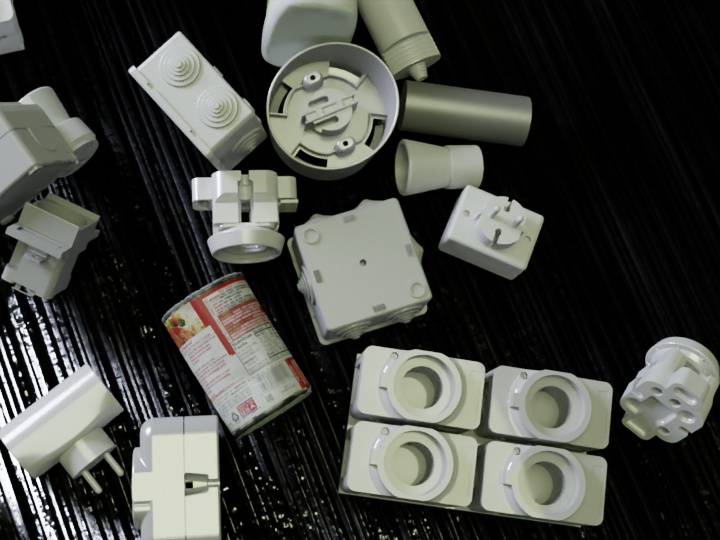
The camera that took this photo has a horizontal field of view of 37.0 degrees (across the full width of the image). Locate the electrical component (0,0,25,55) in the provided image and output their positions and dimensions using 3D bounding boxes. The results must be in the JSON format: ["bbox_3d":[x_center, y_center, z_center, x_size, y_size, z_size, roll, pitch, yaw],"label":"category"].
[{"bbox_3d":[-0.322,-0.239,0.820,0.089,0.061,0.150,-15,79,-11],"label":"electrical component"}]

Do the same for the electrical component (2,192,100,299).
[{"bbox_3d":[-0.224,-0.016,0.776,0.042,0.081,0.063,25,103,0],"label":"electrical component"}]

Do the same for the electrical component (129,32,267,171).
[{"bbox_3d":[-0.117,-0.123,0.803,0.048,0.099,0.099,-42,85,-2],"label":"electrical component"}]

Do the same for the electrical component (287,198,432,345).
[{"bbox_3d":[0.000,0.000,0.817,0.100,0.048,0.099,-17,79,-10],"label":"electrical component"}]

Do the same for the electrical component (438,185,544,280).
[{"bbox_3d":[0.105,-0.033,0.823,0.066,0.076,0.047,23,75,-2],"label":"electrical component"}]

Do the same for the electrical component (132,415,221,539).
[{"bbox_3d":[-0.129,0.152,0.759,0.059,0.053,0.095,-1,77,-8],"label":"electrical component"}]

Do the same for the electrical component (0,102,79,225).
[{"bbox_3d":[-0.263,-0.072,0.765,0.096,0.062,0.061,-36,89,17],"label":"electrical component"}]

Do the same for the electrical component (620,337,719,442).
[{"bbox_3d":[0.239,0.088,0.817,0.058,0.078,0.057,38,54,2],"label":"electrical component"}]

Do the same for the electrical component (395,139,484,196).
[{"bbox_3d":[0.064,-0.081,0.848,0.065,0.044,0.044,-2,77,-13],"label":"electrical component"}]

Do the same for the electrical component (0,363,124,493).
[{"bbox_3d":[-0.200,0.120,0.761,0.077,0.044,0.079,-38,85,-14],"label":"electrical component"}]

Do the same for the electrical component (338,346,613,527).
[{"bbox_3d":[0.086,0.123,0.792,0.186,0.060,0.105,9,76,-6],"label":"electrical component"}]

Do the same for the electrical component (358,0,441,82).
[{"bbox_3d":[0.033,-0.189,0.867,0.043,0.043,0.081,-23,81,-12],"label":"electrical component"}]

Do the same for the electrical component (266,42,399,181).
[{"bbox_3d":[-0.023,-0.120,0.832,0.099,0.064,0.099,2,77,-7],"label":"electrical component"}]

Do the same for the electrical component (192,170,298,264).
[{"bbox_3d":[-0.086,-0.039,0.808,0.078,0.058,0.057,-2,75,-8],"label":"electrical component"}]

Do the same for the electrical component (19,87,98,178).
[{"bbox_3d":[-0.231,-0.103,0.809,0.045,0.045,0.055,-43,86,-15],"label":"electrical component"}]
